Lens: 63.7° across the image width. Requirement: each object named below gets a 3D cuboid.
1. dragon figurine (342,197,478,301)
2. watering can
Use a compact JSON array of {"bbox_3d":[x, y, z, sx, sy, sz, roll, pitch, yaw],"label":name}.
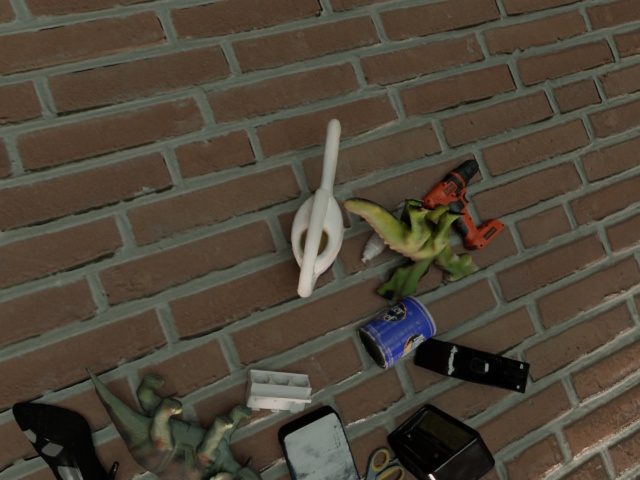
[{"bbox_3d":[0.195,0.029,1.131,0.410,0.240,0.124,4,18,-28],"label":"dragon figurine"},{"bbox_3d":[0.003,-0.053,1.055,0.104,0.351,0.222,11,-11,2],"label":"watering can"}]
